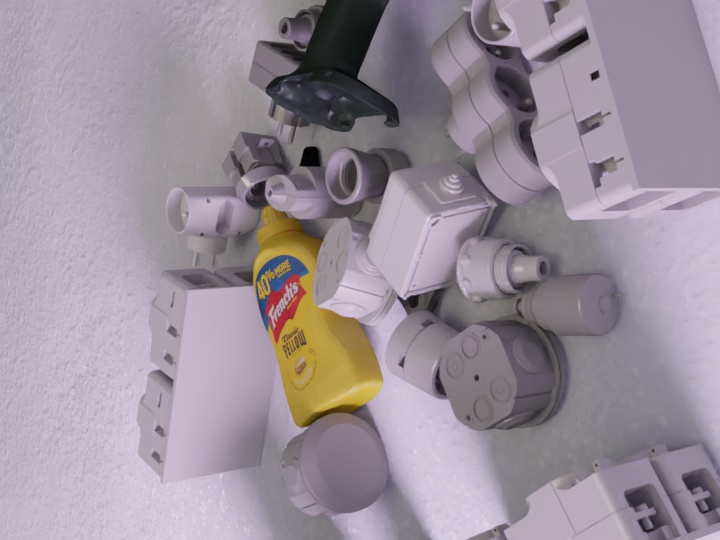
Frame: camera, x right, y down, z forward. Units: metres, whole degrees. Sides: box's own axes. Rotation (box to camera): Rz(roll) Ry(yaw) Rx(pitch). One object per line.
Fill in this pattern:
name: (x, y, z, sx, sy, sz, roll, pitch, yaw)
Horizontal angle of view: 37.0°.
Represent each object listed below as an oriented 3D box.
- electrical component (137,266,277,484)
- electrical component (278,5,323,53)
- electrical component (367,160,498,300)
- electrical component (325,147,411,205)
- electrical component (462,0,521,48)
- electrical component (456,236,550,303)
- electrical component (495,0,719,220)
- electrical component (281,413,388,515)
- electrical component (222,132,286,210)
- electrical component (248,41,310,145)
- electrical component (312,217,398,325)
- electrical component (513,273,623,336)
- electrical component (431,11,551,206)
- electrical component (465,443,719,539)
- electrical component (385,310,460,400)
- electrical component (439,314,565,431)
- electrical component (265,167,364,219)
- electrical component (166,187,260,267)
electrical component: (-0.139, 0.093, 0.996, 0.060, 0.105, 0.186, 28, 114, 46)
electrical component: (-0.037, -0.196, 0.884, 0.048, 0.062, 0.048, 6, 98, 51)
electrical component: (0.050, -0.037, 0.778, 0.061, 0.062, 0.096, 52, 142, 34)
electrical component: (0.007, -0.074, 0.845, 0.045, 0.055, 0.045, 5, 97, 50)
electrical component: (0.102, -0.169, 0.706, 0.079, 0.077, 0.043, 22, 110, 48)
electrical component: (0.102, -0.001, 0.747, 0.062, 0.048, 0.048, -1, 92, 44)
electrical component: (0.147, -0.125, 0.632, 0.060, 0.105, 0.186, -26, 73, 48)
electrical component: (-0.022, 0.161, 0.880, 0.051, 0.080, 0.080, -34, 67, 52)
electrical component: (-0.094, -0.088, 0.975, 0.066, 0.048, 0.055, -55, 46, 37)
electrical component: (-0.057, -0.146, 0.923, 0.083, 0.047, 0.075, 39, 121, 42)
electrical component: (0.000, 0.000, 0.847, 0.080, 0.051, 0.080, -50, 31, 47)
electrical component: (0.134, 0.023, 0.711, 0.078, 0.040, 0.040, -4, 89, 51)
electrical component: (0.086, -0.105, 0.750, 0.074, 0.052, 0.138, -40, 63, 44)
electrical component: (0.131, 0.176, 0.675, 0.186, 0.105, 0.060, -47, 58, 41)
electrical component: (0.055, 0.064, 0.800, 0.047, 0.055, 0.055, 30, 116, 41)
electrical component: (0.099, 0.072, 0.749, 0.080, 0.051, 0.080, 5, 97, 50)
electrical component: (-0.041, -0.063, 0.884, 0.043, 0.081, 0.043, 5, 97, 50)
electrical component: (-0.141, -0.040, 1.010, 0.043, 0.077, 0.079, 34, 118, 44)
